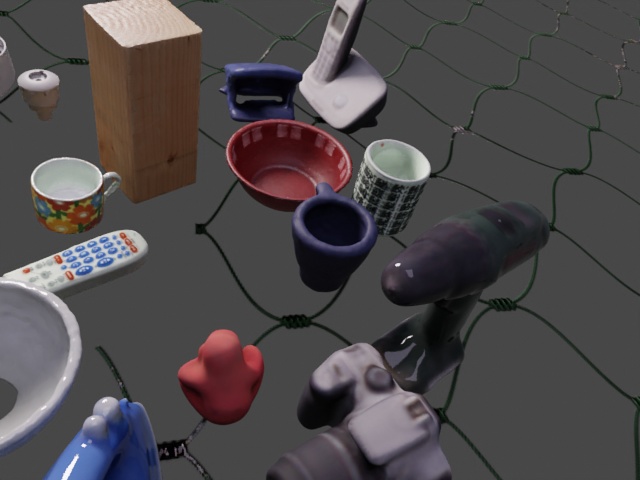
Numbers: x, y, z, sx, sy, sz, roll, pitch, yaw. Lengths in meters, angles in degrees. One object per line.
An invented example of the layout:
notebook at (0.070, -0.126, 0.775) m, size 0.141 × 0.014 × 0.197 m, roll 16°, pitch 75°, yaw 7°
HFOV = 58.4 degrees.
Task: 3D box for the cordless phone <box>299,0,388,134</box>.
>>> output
cordless phone at (0.045, -0.265, 0.842) m, size 0.094 × 0.185 × 0.147 m, roll -19°, pitch 54°, yaw -30°

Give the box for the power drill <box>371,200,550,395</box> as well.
power drill at (0.118, 0.054, 0.537) m, size 0.230 × 0.208 × 0.075 m, roll -28°, pitch 59°, yaw -35°

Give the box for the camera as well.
camera at (0.021, 0.169, 0.476) m, size 0.137 × 0.101 × 0.143 m, roll -18°, pitch 54°, yaw -29°

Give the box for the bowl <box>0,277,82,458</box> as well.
bowl at (-0.278, 0.115, 0.464) m, size 0.167 × 0.075 × 0.167 m, roll 8°, pitch 45°, yaw -8°

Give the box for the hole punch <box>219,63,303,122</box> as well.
hole punch at (-0.088, -0.234, 0.842) m, size 0.109 × 0.091 × 0.101 m, roll -3°, pitch 48°, yaw -17°

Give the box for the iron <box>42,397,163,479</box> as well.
iron at (-0.163, 0.193, 0.373) m, size 0.118 × 0.141 × 0.258 m, roll 11°, pitch 45°, yaw -4°

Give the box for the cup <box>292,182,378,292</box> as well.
cup at (0.006, 0.002, 0.637) m, size 0.092 × 0.095 × 0.117 m, roll -1°, pitch 47°, yaw -16°

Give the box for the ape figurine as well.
ape figurine at (-0.085, 0.114, 0.506) m, size 0.078 × 0.092 × 0.076 m, roll 4°, pitch 46°, yaw -12°
